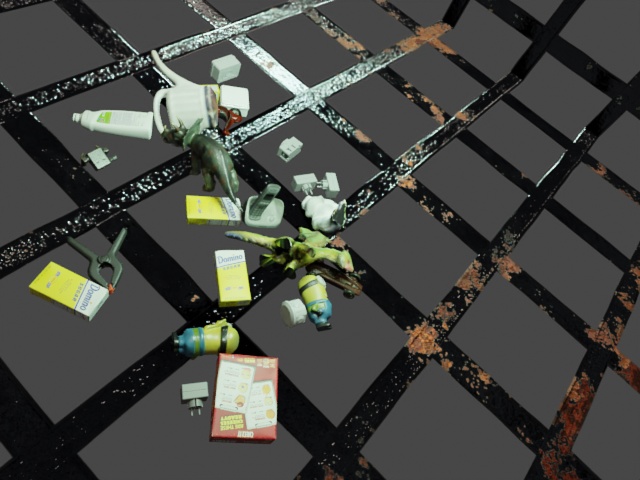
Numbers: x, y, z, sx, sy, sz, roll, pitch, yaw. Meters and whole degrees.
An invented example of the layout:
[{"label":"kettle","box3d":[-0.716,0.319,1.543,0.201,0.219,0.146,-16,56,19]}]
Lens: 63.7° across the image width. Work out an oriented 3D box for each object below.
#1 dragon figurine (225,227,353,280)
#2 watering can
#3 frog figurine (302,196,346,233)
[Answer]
[{"label":"dragon figurine","box3d":[-0.081,0.016,1.677,0.412,0.120,0.245,24,23,19]},{"label":"watering can","box3d":[-0.480,-0.505,1.819,0.224,0.104,0.347,-8,93,-6]},{"label":"frog figurine","box3d":[0.005,-0.091,1.807,0.159,0.120,0.140,7,53,29]}]
